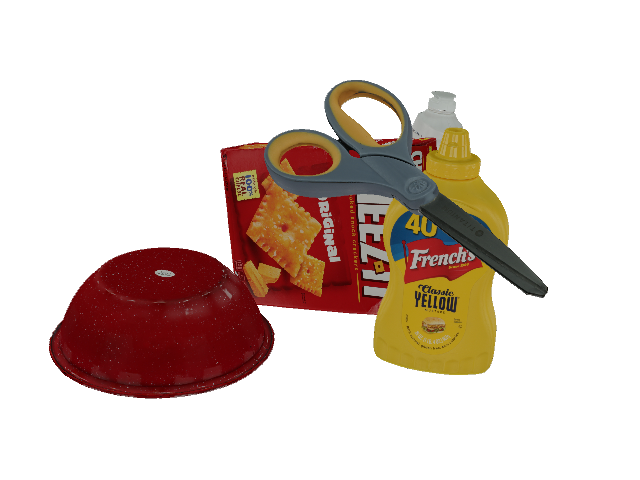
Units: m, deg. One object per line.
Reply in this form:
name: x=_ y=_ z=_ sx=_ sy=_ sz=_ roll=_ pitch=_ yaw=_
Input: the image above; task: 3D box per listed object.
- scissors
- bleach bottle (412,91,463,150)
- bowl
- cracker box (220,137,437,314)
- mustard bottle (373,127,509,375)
scissors: x=0.032 y=-0.021 z=0.569 sx=0.096 sy=0.016 sz=0.202 roll=-23 pitch=45 yaw=-3
bleach bottle: x=0.127 y=-0.046 z=1.240 sx=0.068 sy=0.251 sz=0.103 roll=-1 pitch=22 yaw=-22
bowl: x=-0.112 y=0.048 z=0.762 sx=0.162 sy=0.055 sz=0.162 roll=2 pitch=23 yaw=-1
cracker box: x=0.009 y=-0.015 z=1.044 sx=0.214 sy=0.164 sz=0.071 roll=2 pitch=12 yaw=34
mustard bottle: x=0.096 y=0.007 z=0.829 sx=0.096 sy=0.192 sz=0.058 roll=8 pitch=20 yaw=12
